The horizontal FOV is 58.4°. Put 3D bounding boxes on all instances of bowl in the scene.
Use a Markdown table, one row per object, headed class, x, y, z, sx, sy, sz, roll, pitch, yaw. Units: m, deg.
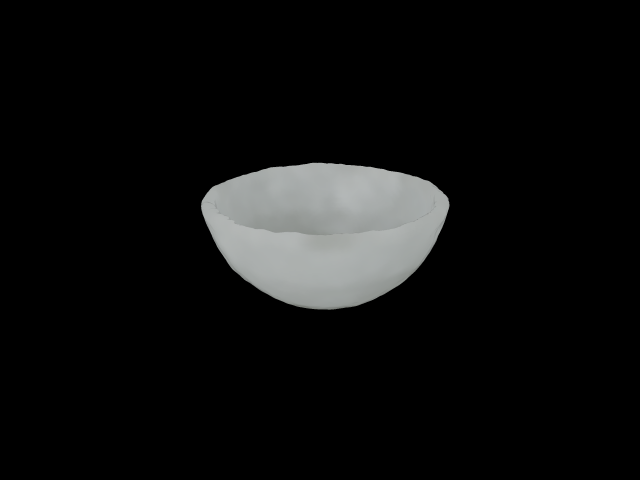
| class | x | y | z | sx | sy | sz | roll | pitch | yaw |
| --- | --- | --- | --- | --- | --- | --- | --- | --- | --- |
| bowl | 0.004 | 0.001 | 0.400 | 0.167 | 0.075 | 0.167 | 0 | 22 | 0 |
